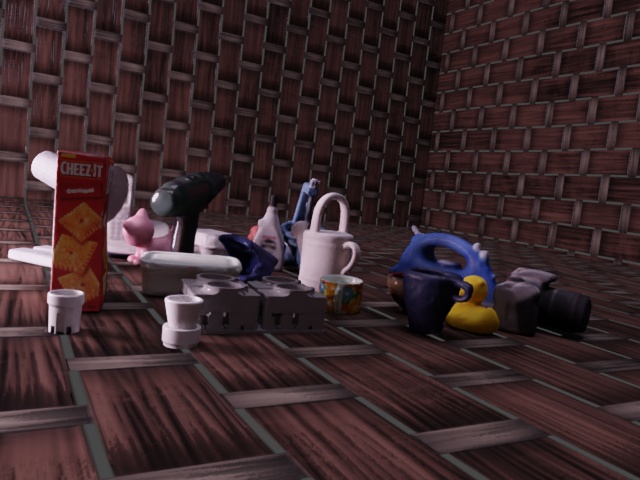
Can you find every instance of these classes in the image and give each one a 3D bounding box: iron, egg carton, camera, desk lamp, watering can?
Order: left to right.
[{"bbox_3d":[-0.475,-0.056,1.084,0.202,0.213,0.118,8,6,18],"label":"desk lamp"},{"bbox_3d":[-0.264,0.013,1.364,0.149,0.069,0.108,11,7,42],"label":"egg carton"},{"bbox_3d":[0.009,0.004,1.111,0.172,0.194,0.101,9,6,24],"label":"watering can"},{"bbox_3d":[0.270,0.053,1.174,0.119,0.141,0.257,1,7,-43],"label":"iron"},{"bbox_3d":[0.376,0.105,0.965,0.136,0.101,0.144,10,7,35],"label":"camera"}]

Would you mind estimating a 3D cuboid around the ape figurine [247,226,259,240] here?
[{"bbox_3d":[-0.156,0.010,1.408,0.078,0.092,0.075,1,8,-45],"label":"ape figurine"}]

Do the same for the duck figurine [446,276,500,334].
[{"bbox_3d":[0.251,0.102,0.933,0.078,0.086,0.104,4,6,-20],"label":"duck figurine"}]

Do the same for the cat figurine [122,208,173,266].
[{"bbox_3d":[-0.360,-0.007,1.206,0.128,0.118,0.067,2,7,-36],"label":"cat figurine"}]

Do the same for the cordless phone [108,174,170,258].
[{"bbox_3d":[-0.406,-0.052,1.274,0.148,0.185,0.094,4,6,-23],"label":"cordless phone"}]

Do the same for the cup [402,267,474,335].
[{"bbox_3d":[0.175,0.096,0.859,0.092,0.095,0.117,1,7,-43],"label":"cup"}]

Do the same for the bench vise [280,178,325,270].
[{"bbox_3d":[-0.054,-0.040,1.372,0.122,0.220,0.206,2,7,-38],"label":"bench vise"}]

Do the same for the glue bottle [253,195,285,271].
[{"bbox_3d":[-0.115,-0.018,1.312,0.078,0.173,0.037,5,5,-8],"label":"glue bottle"}]

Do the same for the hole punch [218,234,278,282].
[{"bbox_3d":[-0.148,0.034,1.162,0.108,0.091,0.101,11,7,39],"label":"hole punch"}]

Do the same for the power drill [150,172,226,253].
[{"bbox_3d":[-0.251,-0.032,1.114,0.075,0.208,0.230,8,6,14],"label":"power drill"}]
